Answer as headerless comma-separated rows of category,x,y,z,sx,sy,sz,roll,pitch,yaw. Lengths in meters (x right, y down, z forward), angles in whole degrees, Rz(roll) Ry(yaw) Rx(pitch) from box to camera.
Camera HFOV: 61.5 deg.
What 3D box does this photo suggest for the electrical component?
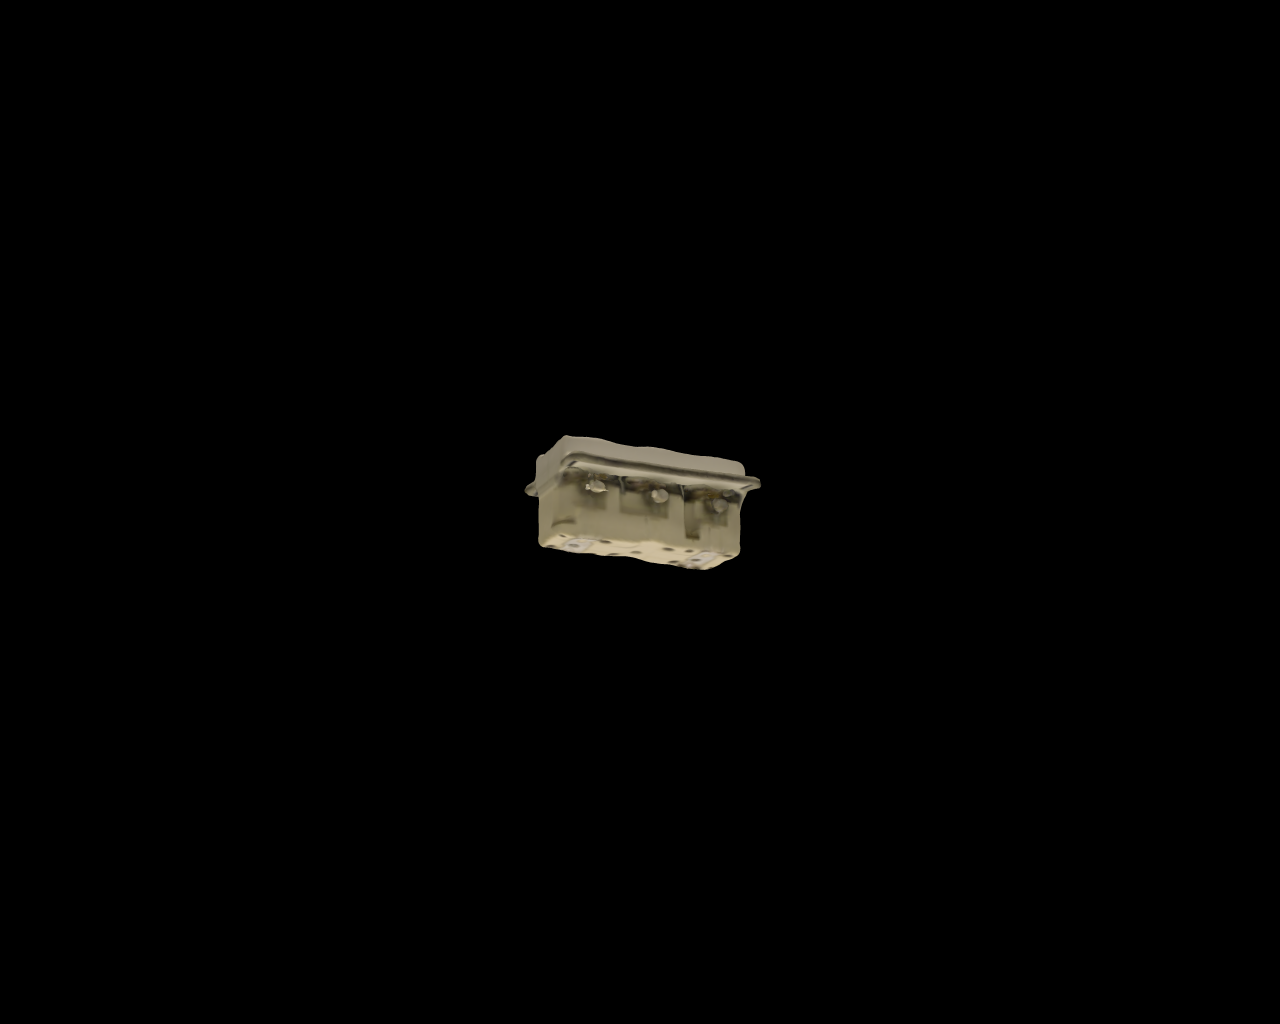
electrical component,0.001,-0.003,0.650,0.121,0.063,0.078,8,-19,-24
